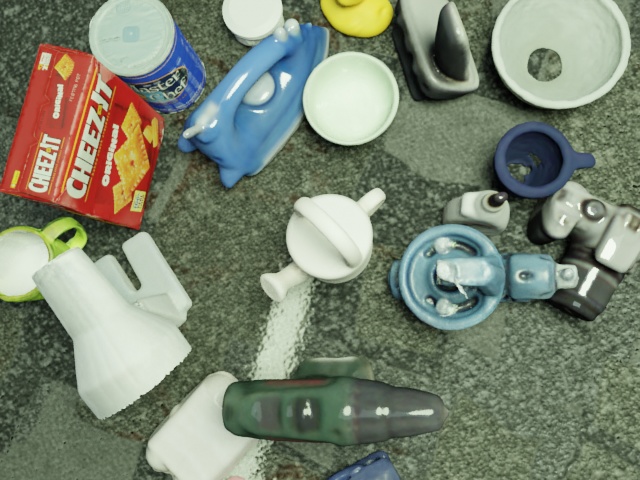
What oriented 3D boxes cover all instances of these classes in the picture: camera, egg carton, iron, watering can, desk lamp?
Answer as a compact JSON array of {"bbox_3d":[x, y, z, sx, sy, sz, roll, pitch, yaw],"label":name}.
[{"bbox_3d":[0.319,0.018,0.690,0.143,0.101,0.137,30,87,7],"label":"camera"},{"bbox_3d":[-0.141,0.244,0.716,0.107,0.069,0.150,42,88,8],"label":"egg carton"},{"bbox_3d":[-0.077,-0.199,0.724,0.118,0.141,0.258,38,88,8],"label":"iron"},{"bbox_3d":[0.008,0.004,0.668,0.101,0.194,0.173,25,86,7],"label":"watering can"},{"bbox_3d":[-0.232,0.088,0.668,0.118,0.213,0.203,-34,82,0],"label":"desk lamp"}]

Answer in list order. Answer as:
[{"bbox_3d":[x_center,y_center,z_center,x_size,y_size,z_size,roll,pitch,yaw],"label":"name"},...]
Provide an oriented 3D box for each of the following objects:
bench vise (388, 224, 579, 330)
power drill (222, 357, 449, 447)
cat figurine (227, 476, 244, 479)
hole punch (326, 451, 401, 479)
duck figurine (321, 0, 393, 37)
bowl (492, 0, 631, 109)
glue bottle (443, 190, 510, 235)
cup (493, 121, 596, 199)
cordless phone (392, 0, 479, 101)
[{"bbox_3d":[0.183,0.028,0.639,0.207,0.220,0.121,-19,82,2],"label":"bench vise"},{"bbox_3d":[0.016,0.178,0.641,0.229,0.208,0.076,-4,83,4],"label":"power drill"},{"bbox_3d":[-0.074,0.341,0.676,0.127,0.118,0.067,13,85,6],"label":"cat figurine"},{"bbox_3d":[0.054,0.320,0.682,0.108,0.091,0.101,-29,82,1],"label":"hole punch"},{"bbox_3d":[0.048,-0.322,0.756,0.104,0.086,0.077,30,87,7],"label":"duck figurine"},{"bbox_3d":[0.297,-0.238,0.733,0.167,0.075,0.167,0,84,4],"label":"bowl"},{"bbox_3d":[0.191,-0.036,0.669,0.078,0.173,0.037,6,84,5],"label":"glue bottle"},{"bbox_3d":[0.267,-0.090,0.709,0.117,0.095,0.092,0,84,5],"label":"cup"},{"bbox_3d":[0.146,-0.258,0.691,0.094,0.185,0.147,-21,82,2],"label":"cordless phone"}]
